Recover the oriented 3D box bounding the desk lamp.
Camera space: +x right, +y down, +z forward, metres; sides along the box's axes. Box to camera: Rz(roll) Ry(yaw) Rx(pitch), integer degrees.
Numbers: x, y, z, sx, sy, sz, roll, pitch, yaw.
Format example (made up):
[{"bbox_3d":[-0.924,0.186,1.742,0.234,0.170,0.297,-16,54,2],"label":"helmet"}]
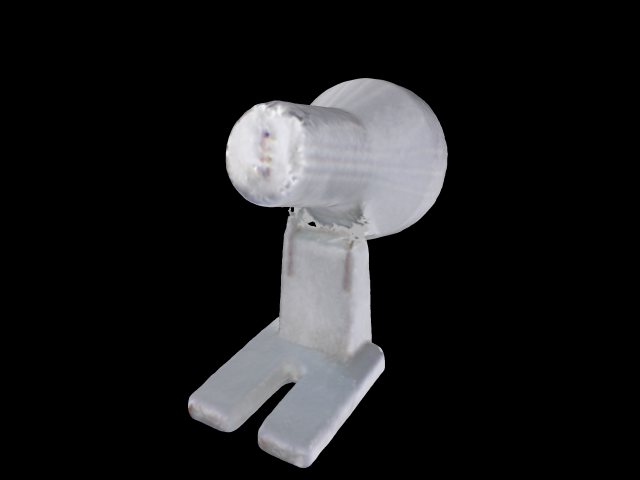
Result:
[{"bbox_3d":[0.004,0.001,0.400,0.117,0.214,0.204,12,27,25],"label":"desk lamp"}]
